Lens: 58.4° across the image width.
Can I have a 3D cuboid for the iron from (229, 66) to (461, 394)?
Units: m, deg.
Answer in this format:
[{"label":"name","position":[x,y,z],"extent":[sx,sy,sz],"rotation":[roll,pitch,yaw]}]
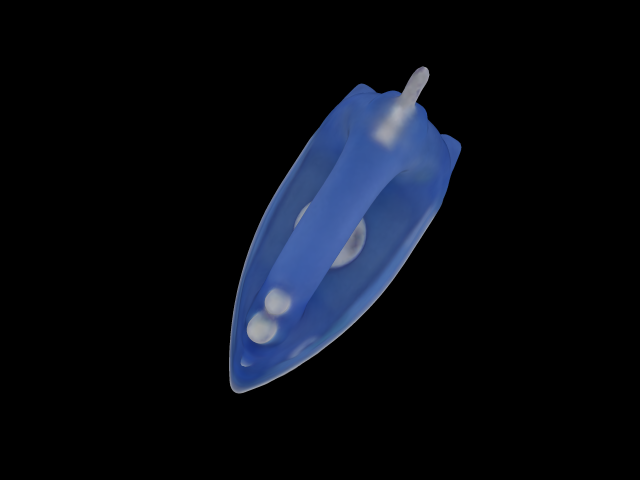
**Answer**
[{"label":"iron","position":[0.004,0.001,0.400],"extent":[0.118,0.141,0.258],"rotation":[31,83,5]}]
